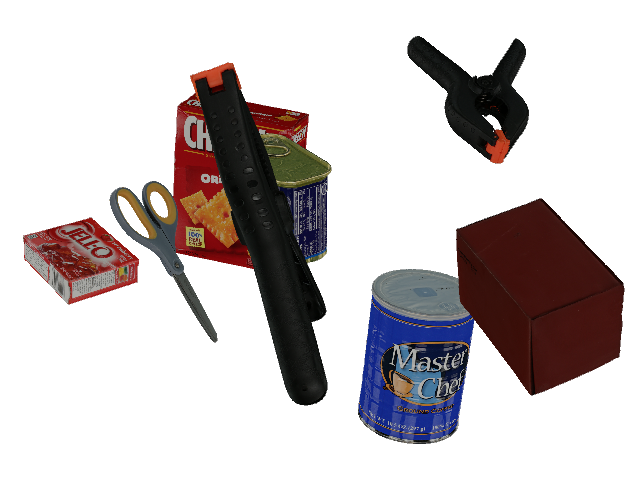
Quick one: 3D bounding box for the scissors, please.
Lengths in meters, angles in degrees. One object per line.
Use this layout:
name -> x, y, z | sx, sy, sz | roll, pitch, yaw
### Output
scissors -> -0.162, 0.014, 1.215 | 0.016, 0.201, 0.096 | -27, 18, 38

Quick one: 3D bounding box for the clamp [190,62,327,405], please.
clamp -> -0.035, -0.011, 0.698 | 0.036, 0.210, 0.164 | -18, 7, 3

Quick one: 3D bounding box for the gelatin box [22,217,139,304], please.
gelatin box -> -0.222, 0.016, 0.988 | 0.073, 0.030, 0.089 | -18, 40, -36

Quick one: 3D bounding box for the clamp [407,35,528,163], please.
clamp -> 0.144, -0.143, 1.024 | 0.120, 0.039, 0.171 | 2, 44, 2

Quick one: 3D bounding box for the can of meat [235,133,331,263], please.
can of meat -> -0.036, -0.036, 0.933 | 0.057, 0.084, 0.102 | -18, 33, -29

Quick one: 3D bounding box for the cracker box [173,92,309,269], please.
cracker box -> -0.110, -0.073, 1.422 | 0.164, 0.214, 0.072 | 12, 26, 13

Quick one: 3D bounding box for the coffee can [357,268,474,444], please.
coffee can -> 0.094, 0.112, 1.046 | 0.103, 0.140, 0.103 | 5, 22, -2

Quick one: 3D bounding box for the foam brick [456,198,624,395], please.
foam brick -> 0.107, 0.026, 0.529 | 0.051, 0.053, 0.078 | -19, 41, -11
